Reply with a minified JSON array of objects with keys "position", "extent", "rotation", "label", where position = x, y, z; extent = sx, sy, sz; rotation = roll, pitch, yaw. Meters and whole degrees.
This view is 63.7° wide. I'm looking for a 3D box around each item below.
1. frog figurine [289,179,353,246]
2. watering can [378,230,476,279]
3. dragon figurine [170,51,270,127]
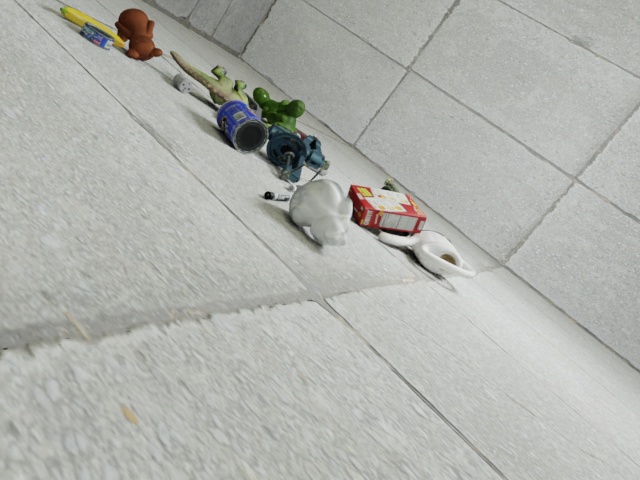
[{"position":[0.003,-0.056,1.116],"extent":[0.137,0.120,0.163],"rotation":[0,32,-7],"label":"frog figurine"},{"position":[0.333,0.025,1.637],"extent":[0.347,0.103,0.227],"rotation":[25,15,-7],"label":"watering can"},{"position":[-0.297,-0.443,1.659],"extent":[0.406,0.121,0.248],"rotation":[24,27,-41],"label":"dragon figurine"}]
